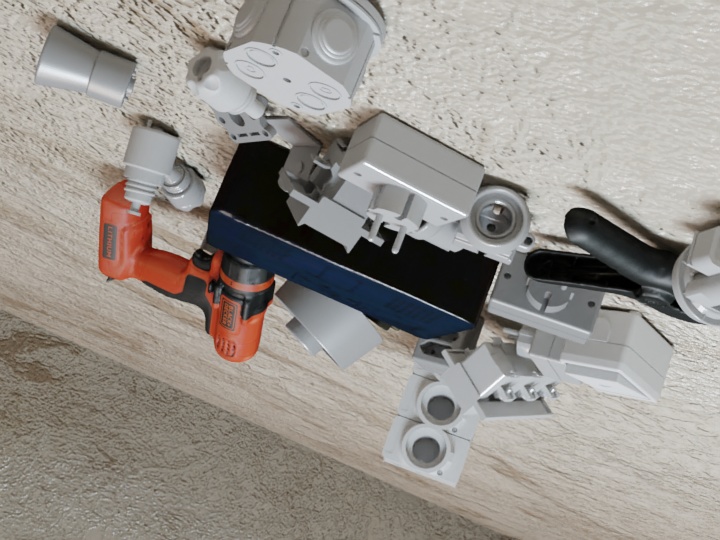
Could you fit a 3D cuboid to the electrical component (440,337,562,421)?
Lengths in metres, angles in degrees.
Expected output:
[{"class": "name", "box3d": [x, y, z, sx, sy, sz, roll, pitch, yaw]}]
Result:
[{"class": "electrical component", "box3d": [0.144, 0.103, 1.043, 0.121, 0.063, 0.078, 7, -135, -49]}]

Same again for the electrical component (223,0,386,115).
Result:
[{"class": "electrical component", "box3d": [-0.030, -0.124, 0.582, 0.080, 0.051, 0.080, 20, 165, 5]}]

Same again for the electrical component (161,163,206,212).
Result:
[{"class": "electrical component", "box3d": [-0.162, -0.079, 0.960, 0.035, 0.035, 0.061, 15, 162, 21]}]

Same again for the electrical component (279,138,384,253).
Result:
[{"class": "electrical component", "box3d": [-0.013, -0.055, 0.766, 0.081, 0.063, 0.042, 29, -163, -28]}]

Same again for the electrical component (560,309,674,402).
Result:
[{"class": "electrical component", "box3d": [0.224, 0.078, 0.929, 0.062, 0.061, 0.096, 8, 160, 42]}]

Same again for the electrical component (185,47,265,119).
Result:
[{"class": "electrical component", "box3d": [-0.085, -0.119, 0.709, 0.035, 0.035, 0.061, 10, 165, 36]}]

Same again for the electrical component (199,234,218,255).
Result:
[{"class": "electrical component", "box3d": [-0.117, -0.020, 1.092, 0.081, 0.042, 0.064, 26, 161, -21]}]

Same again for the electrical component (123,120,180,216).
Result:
[{"class": "electrical component", "box3d": [-0.177, -0.083, 0.889, 0.040, 0.078, 0.040, 16, 180, 0]}]

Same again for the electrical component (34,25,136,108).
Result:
[{"class": "electrical component", "box3d": [-0.193, -0.142, 0.766, 0.065, 0.044, 0.044, 20, 166, -12]}]

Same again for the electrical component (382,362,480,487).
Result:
[{"class": "electrical component", "box3d": [0.092, 0.159, 1.224, 0.089, 0.150, 0.061, 19, 166, 9]}]

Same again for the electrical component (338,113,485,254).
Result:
[{"class": "electrical component", "box3d": [0.028, -0.049, 0.718, 0.083, 0.075, 0.047, 26, 165, -18]}]

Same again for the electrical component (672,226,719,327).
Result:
[{"class": "electrical component", "box3d": [0.231, 0.004, 0.665, 0.078, 0.058, 0.057, 25, 162, -14]}]

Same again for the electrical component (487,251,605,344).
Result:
[{"class": "electrical component", "box3d": [0.148, 0.015, 0.839, 0.083, 0.047, 0.075, 19, 165, 9]}]

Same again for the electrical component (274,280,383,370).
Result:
[{"class": "electrical component", "box3d": [-0.036, 0.048, 1.026, 0.108, 0.060, 0.108, 47, 174, 6]}]

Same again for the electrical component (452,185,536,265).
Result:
[{"class": "electrical component", "box3d": [0.093, -0.032, 0.751, 0.066, 0.048, 0.055, 20, 173, 4]}]

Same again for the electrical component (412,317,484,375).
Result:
[{"class": "electrical component", "box3d": [0.096, 0.077, 1.094, 0.047, 0.065, 0.076, 13, 163, 28]}]

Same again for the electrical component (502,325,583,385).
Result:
[{"class": "electrical component", "box3d": [0.170, 0.067, 0.994, 0.077, 0.047, 0.065, 13, 163, 27]}]

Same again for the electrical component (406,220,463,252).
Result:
[{"class": "electrical component", "box3d": [0.058, -0.037, 0.794, 0.046, 0.040, 0.040, 26, 166, -39]}]
